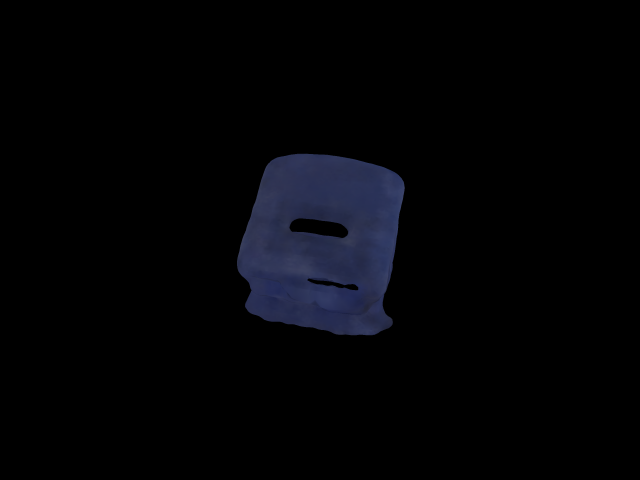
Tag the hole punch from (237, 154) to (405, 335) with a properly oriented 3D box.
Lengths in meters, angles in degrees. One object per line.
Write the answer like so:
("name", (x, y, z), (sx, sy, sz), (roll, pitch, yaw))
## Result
("hole punch", (0.004, 0.001, 0.400), (0.108, 0.091, 0.101), (8, 39, 10))
